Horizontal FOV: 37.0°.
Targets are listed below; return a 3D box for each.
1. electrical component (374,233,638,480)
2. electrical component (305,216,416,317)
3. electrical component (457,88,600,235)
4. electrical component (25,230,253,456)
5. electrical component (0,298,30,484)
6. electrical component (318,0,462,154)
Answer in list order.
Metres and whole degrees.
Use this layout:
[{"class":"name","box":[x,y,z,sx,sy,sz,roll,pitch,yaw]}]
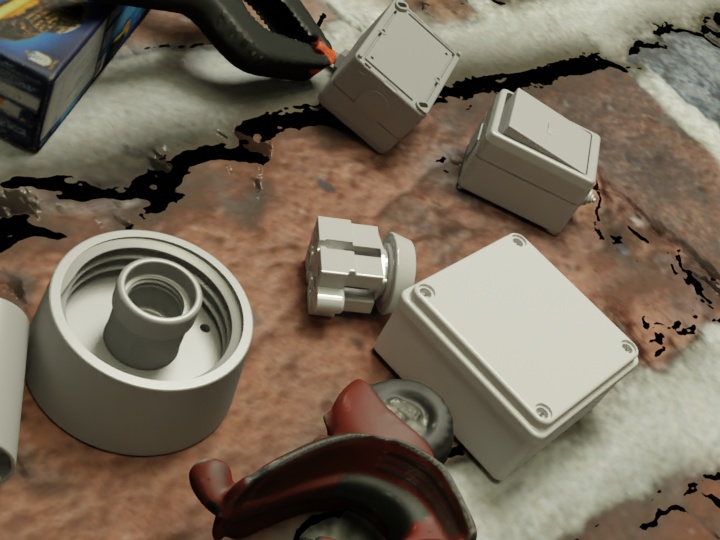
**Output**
[{"class":"electrical component","box":[0.084,0.045,0.613,0.109,0.056,0.108,-26,65,-43]},{"class":"electrical component","box":[0.000,0.000,0.620,0.055,0.048,0.066,6,46,-13]},{"class":"electrical component","box":[0.126,-0.076,0.751,0.096,0.061,0.061,25,42,-5]},{"class":"electrical component","box":[-0.104,0.028,0.523,0.108,0.060,0.108,15,44,-15]},{"class":"electrical component","box":[-0.188,0.050,0.468,0.079,0.043,0.077,10,45,-21]},{"class":"electrical component","box":[0.021,-0.136,0.747,0.062,0.061,0.096,40,47,-11]}]
